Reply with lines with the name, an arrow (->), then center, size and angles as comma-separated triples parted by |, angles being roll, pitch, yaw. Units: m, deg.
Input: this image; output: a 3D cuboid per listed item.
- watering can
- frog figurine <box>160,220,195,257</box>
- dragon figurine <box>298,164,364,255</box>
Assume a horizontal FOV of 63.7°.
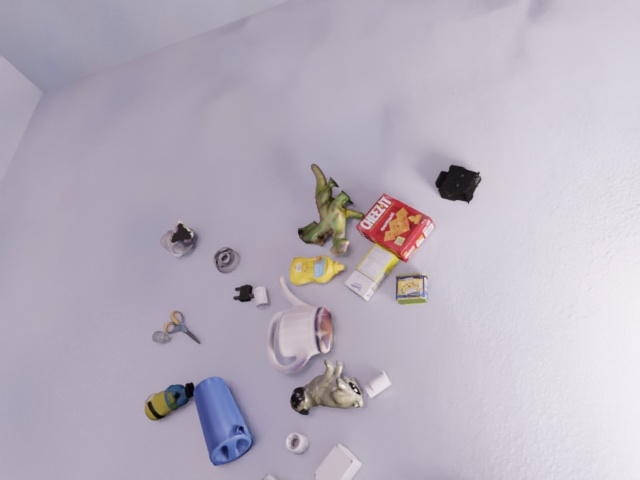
watering can -> -0.066, 0.259, 1.675 | 0.223, 0.102, 0.356 | -11, 55, 19
frog figurine -> -0.589, 0.009, 2.123 | 0.156, 0.122, 0.140 | -41, 49, 46
dragon figurine -> 0.006, -0.095, 1.884 | 0.242, 0.120, 0.417 | -45, 49, 4
